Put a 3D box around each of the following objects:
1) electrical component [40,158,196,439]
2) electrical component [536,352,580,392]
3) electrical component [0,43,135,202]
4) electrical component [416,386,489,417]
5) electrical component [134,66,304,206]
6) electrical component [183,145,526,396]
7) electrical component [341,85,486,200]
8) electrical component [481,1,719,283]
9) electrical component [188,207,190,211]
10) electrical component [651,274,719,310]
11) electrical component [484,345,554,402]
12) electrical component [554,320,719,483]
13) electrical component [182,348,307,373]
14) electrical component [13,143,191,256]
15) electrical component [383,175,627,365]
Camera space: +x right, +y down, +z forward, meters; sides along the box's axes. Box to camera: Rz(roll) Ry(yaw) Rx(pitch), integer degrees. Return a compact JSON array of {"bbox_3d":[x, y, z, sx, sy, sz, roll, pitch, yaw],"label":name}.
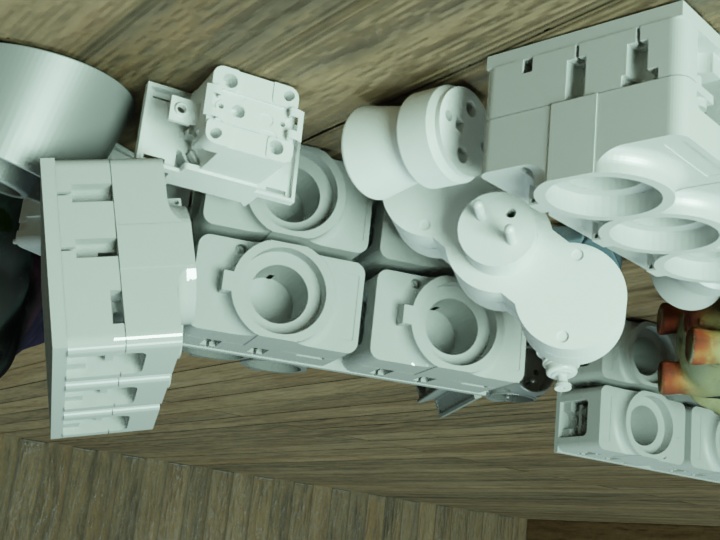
[{"bbox_3d":[-0.121,0.019,0.525,0.062,0.089,0.150,-3,158,-18],"label":"electrical component"},{"bbox_3d":[0.144,0.049,0.776,0.040,0.078,0.040,1,150,1],"label":"electrical component"},{"bbox_3d":[-0.168,-0.071,0.525,0.099,0.064,0.099,19,169,4],"label":"electrical component"},{"bbox_3d":[0.084,0.074,0.896,0.063,0.078,0.121,-13,168,-12],"label":"electrical component"},{"bbox_3d":[-0.061,-0.063,0.509,0.081,0.042,0.064,13,161,-25],"label":"electrical component"},{"bbox_3d":[0.000,0.000,0.592,0.186,0.105,0.060,11,164,-17],"label":"electrical component"},{"bbox_3d":[0.026,-0.058,0.489,0.055,0.045,0.045,-8,159,40],"label":"electrical component"},{"bbox_3d":[0.132,-0.044,0.464,0.089,0.061,0.150,-8,159,42],"label":"electrical component"},{"bbox_3d":[-0.112,-0.011,0.687,0.057,0.058,0.078,-4,161,40],"label":"electrical component"},{"bbox_3d":[0.196,-0.005,0.612,0.045,0.045,0.055,7,164,-1],"label":"electrical component"},{"bbox_3d":[0.126,0.093,0.988,0.079,0.044,0.077,12,163,-17],"label":"electrical component"},{"bbox_3d":[0.253,0.109,0.880,0.186,0.105,0.060,15,163,-28],"label":"electrical component"},{"bbox_3d":[-0.059,0.035,0.824,0.105,0.060,0.186,17,161,-34],"label":"electrical component"},{"bbox_3d":[-0.145,-0.034,0.607,0.061,0.061,0.096,-2,162,27],"label":"electrical component"},{"bbox_3d":[0.067,-0.014,0.517,0.138,0.052,0.073,40,175,20],"label":"electrical component"}]
